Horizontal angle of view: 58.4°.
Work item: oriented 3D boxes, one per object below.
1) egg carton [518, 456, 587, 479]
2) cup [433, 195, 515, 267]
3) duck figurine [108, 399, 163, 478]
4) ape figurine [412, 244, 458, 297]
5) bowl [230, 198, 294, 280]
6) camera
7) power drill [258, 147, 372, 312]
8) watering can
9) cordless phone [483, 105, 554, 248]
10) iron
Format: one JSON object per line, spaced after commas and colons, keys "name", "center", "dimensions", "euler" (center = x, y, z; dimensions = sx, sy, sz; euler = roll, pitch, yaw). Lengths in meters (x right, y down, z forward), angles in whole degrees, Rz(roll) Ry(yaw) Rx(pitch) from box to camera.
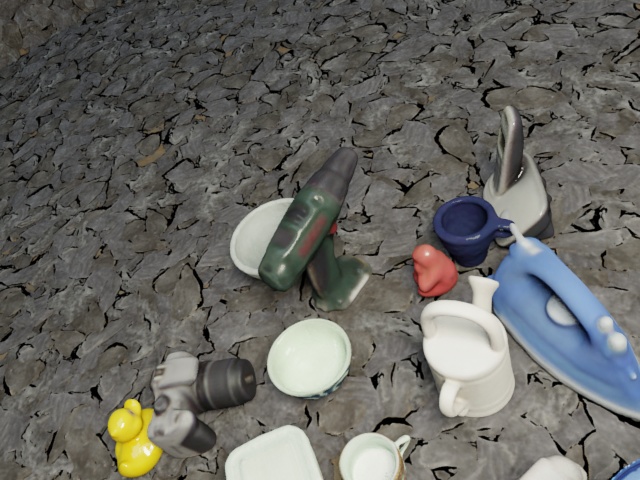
{"name": "egg carton", "center": [0.238, 0.303, 0.602], "dimensions": [0.150, 0.070, 0.107], "euler": [-39, 47, -12]}
{"name": "cup", "center": [0.234, -0.004, 0.854], "dimensions": [0.117, 0.095, 0.092], "euler": [6, 54, 27]}
{"name": "duck figurine", "center": [-0.273, 0.282, 0.827], "dimensions": [0.077, 0.086, 0.104], "euler": [-10, 48, 16]}
{"name": "ape figurine", "center": [0.162, 0.039, 0.849], "dimensions": [0.076, 0.092, 0.078], "euler": [8, 55, 29]}
{"name": "bowl", "center": [-0.065, 0.012, 0.981], "dimensions": [0.167, 0.075, 0.167], "euler": [-12, 48, 13]}
{"name": "camera", "center": [-0.169, 0.222, 0.824], "dimensions": [0.136, 0.101, 0.143], "euler": [-12, 47, 13]}
{"name": "power drill", "center": [0.008, 0.003, 0.865], "dimensions": [0.075, 0.209, 0.230], "euler": [20, 61, 35]}
{"name": "watering can", "center": [0.177, 0.124, 0.697], "dimensions": [0.100, 0.194, 0.173], "euler": [-9, 48, 16]}
{"name": "cordless phone", "center": [0.287, -0.092, 0.845], "dimensions": [0.094, 0.185, 0.147], "euler": [-14, 47, 11]}
{"name": "iron", "center": [0.311, 0.090, 0.706], "dimensions": [0.118, 0.142, 0.257], "euler": [-31, 46, -4]}
